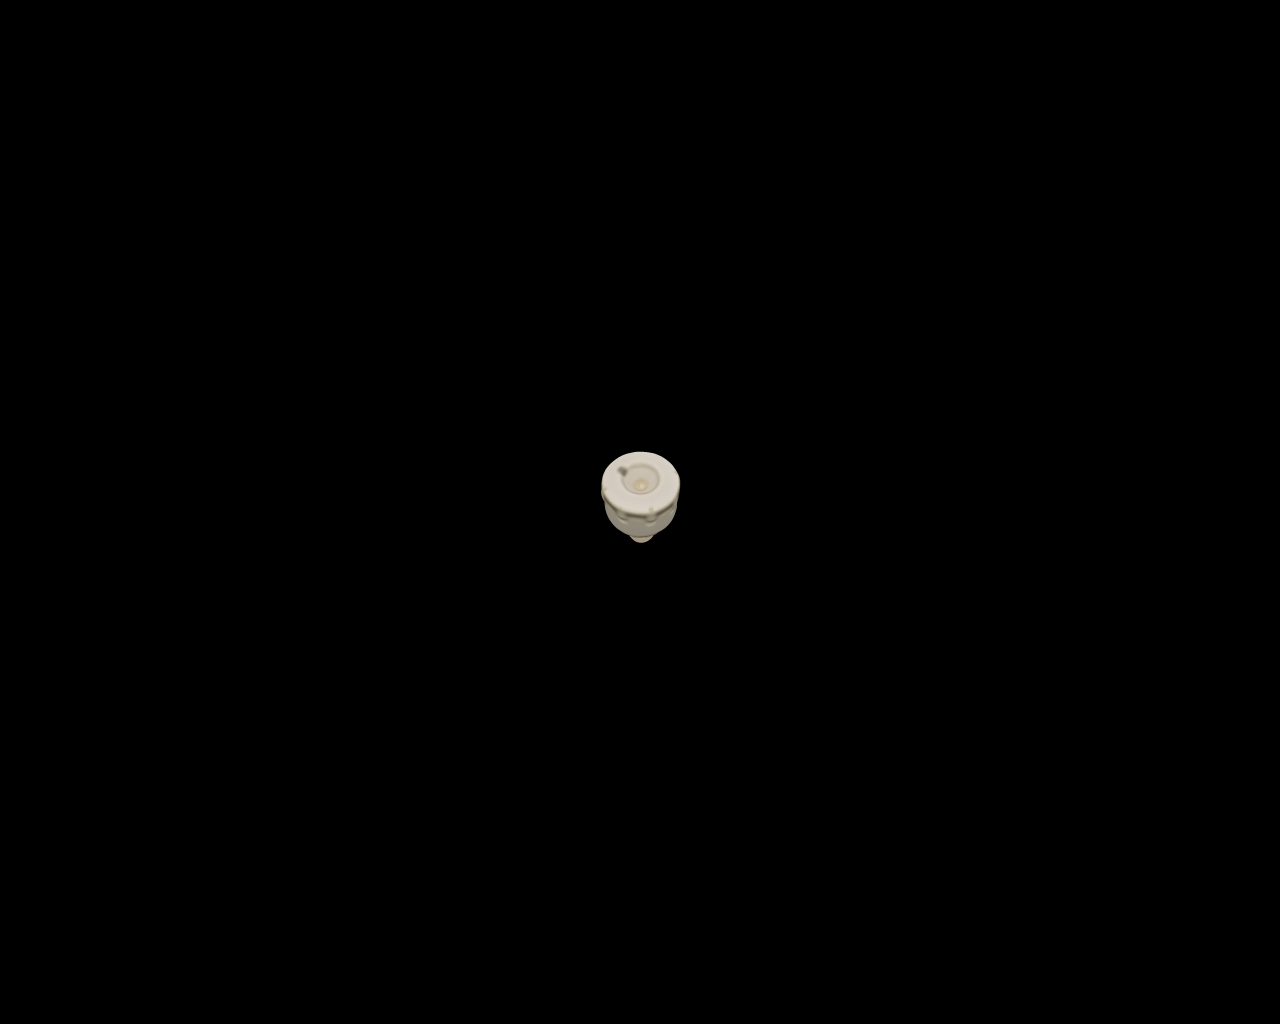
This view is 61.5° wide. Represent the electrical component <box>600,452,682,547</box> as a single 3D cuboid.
[{"bbox_3d":[0.001,-0.003,0.650,0.048,0.048,0.062,0,-34,0],"label":"electrical component"}]
